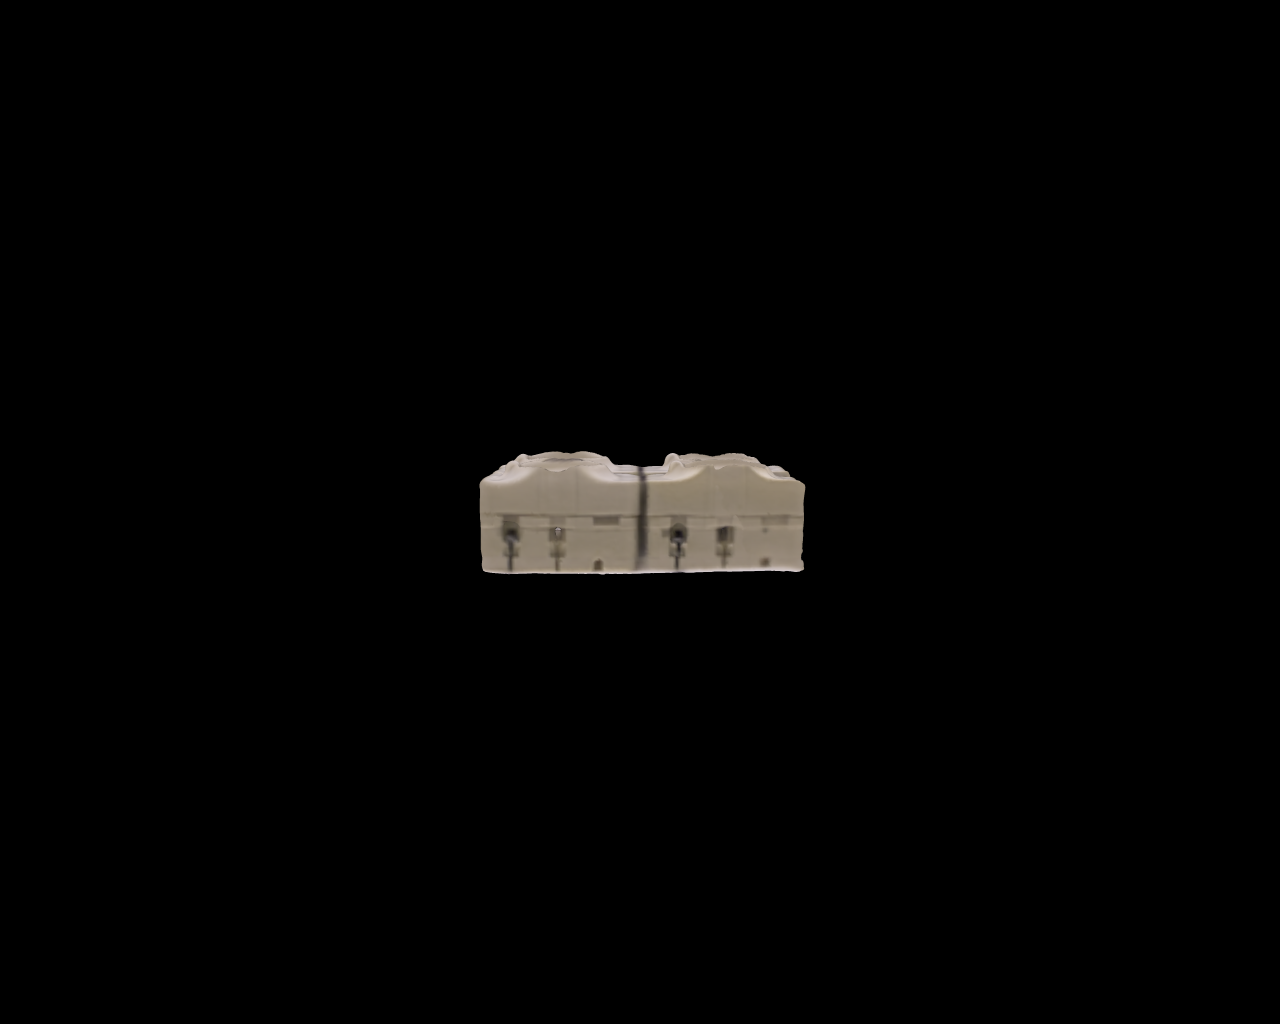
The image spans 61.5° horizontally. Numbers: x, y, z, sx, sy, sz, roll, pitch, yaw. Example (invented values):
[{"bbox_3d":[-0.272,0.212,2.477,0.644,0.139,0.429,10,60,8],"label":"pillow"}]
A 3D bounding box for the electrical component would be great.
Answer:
[{"bbox_3d":[0.001,-0.003,0.650,0.186,0.060,0.105,0,8,0],"label":"electrical component"}]
